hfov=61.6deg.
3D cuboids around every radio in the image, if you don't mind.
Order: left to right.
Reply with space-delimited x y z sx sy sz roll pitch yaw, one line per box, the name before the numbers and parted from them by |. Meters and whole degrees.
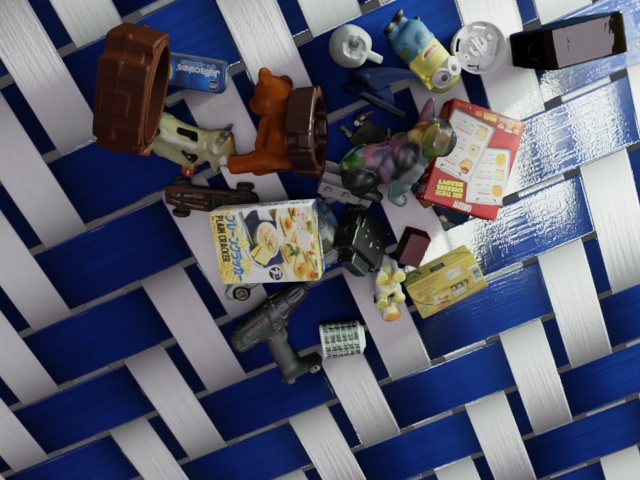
radio | 0.447 -0.365 0.995 0.131 0.230 0.073 -14 107 6

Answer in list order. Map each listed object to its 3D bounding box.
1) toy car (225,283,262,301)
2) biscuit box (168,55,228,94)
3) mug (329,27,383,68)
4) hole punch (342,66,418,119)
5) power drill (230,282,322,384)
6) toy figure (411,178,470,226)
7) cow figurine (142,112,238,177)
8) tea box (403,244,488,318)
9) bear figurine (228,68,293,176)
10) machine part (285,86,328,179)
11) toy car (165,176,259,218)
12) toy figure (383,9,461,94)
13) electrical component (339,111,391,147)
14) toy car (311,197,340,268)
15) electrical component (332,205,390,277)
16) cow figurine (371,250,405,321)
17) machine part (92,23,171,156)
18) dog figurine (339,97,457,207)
toy car | -0.133 0.068 1.207 0.202 0.073 0.056 -33 112 9
biscuit box | -0.284 -0.334 1.055 0.203 0.063 0.059 7 112 -5
mug | 0.070 -0.366 1.038 0.109 0.107 0.080 28 108 -10
hole punch | 0.118 -0.305 1.055 0.116 0.142 0.092 16 111 -23
power drill | -0.078 0.229 1.267 0.232 0.086 0.207 -31 113 10
toy figure | 0.258 -0.086 1.179 0.154 0.064 0.058 31 142 -9
cow figurine | -0.258 -0.198 1.099 0.195 0.085 0.127 24 114 -11
tea box | 0.286 0.096 1.242 0.170 0.068 0.098 -26 109 8
bear figurine | -0.113 -0.233 1.079 0.132 0.120 0.195 -6 94 29
machine part | -0.025 -0.210 1.054 0.056 0.179 0.179 1 111 10
toy car | -0.232 -0.085 1.158 0.202 0.053 0.089 6 113 -7
toy figure | 0.204 -0.369 1.060 0.180 0.089 0.082 41 116 -7
electrical component | 0.100 -0.223 1.126 0.078 0.045 0.102 -43 107 10
toy car | -0.002 -0.004 1.173 0.109 0.103 0.161 -28 107 8
electrical component | 0.088 0.009 1.153 0.058 0.134 0.114 -8 144 42
cow figurine | 0.150 0.108 1.236 0.068 0.098 0.167 -11 130 -5
machine part | -0.324 -0.263 0.940 0.087 0.202 0.200 11 117 -12
dog figurine | 0.154 -0.176 1.045 0.191 0.108 0.219 11 142 -15
